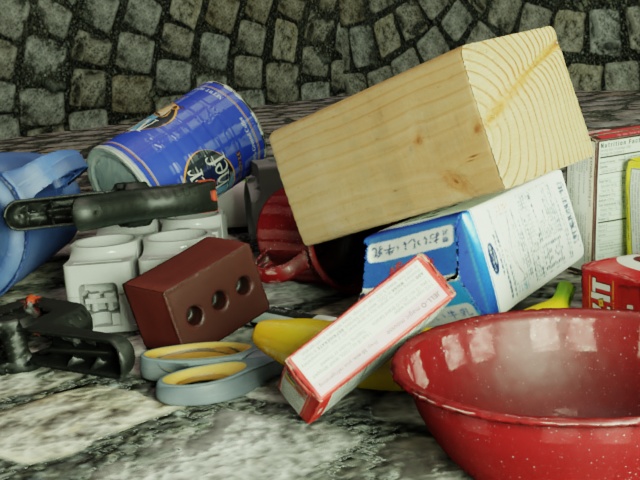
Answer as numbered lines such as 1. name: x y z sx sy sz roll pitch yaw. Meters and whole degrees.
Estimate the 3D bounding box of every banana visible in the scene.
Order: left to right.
1. banana: 0.062 0.061 0.611 0.197 0.037 0.069 -5 21 -8

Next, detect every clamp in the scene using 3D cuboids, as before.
1. clamp: -0.187 0.067 0.687 0.164 0.036 0.210 -7 8 1
2. clamp: -0.146 -0.027 0.830 0.171 0.039 0.120 -11 13 -32

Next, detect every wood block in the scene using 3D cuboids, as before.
1. wood block: 0.067 -0.065 0.728 0.090 0.090 0.207 -19 2 -37

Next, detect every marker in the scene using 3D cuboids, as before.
1. marker: -0.032 0.055 0.741 0.020 0.020 0.121 -14 14 -41

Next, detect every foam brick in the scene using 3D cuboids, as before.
1. foam brick: -0.082 0.038 0.719 0.078 0.053 0.051 -32 25 -36

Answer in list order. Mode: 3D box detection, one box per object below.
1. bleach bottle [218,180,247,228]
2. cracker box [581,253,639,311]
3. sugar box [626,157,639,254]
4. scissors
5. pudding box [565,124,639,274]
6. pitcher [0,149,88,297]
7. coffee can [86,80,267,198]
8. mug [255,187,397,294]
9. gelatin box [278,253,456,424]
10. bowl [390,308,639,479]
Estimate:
1. bleach bottle: -0.104 -0.042 1.168 0.251 0.068 0.102 0 12 11
2. cracker box: 0.261 0.045 0.539 0.164 0.072 0.214 -8 11 -20
3. sugar box: 0.296 -0.009 0.750 0.048 0.093 0.177 -12 14 -32
4. scissors: -0.012 0.075 0.640 0.202 0.016 0.096 -3 12 5
5. pudding box: 0.238 -0.033 0.844 0.089 0.113 0.039 -9 15 -26
6. pitcher: -0.287 -0.025 0.970 0.149 0.145 0.243 11 8 1
7. coffee can: -0.135 -0.075 1.014 0.140 0.103 0.103 -37 28 -31
8. mug: -0.006 0.001 0.855 0.117 0.093 0.082 -38 23 -31
9. gelatin box: 0.021 0.051 0.542 0.089 0.030 0.073 -38 -10 -15
10. bowl: 0.113 0.076 0.475 0.162 0.055 0.162 -4 11 1
